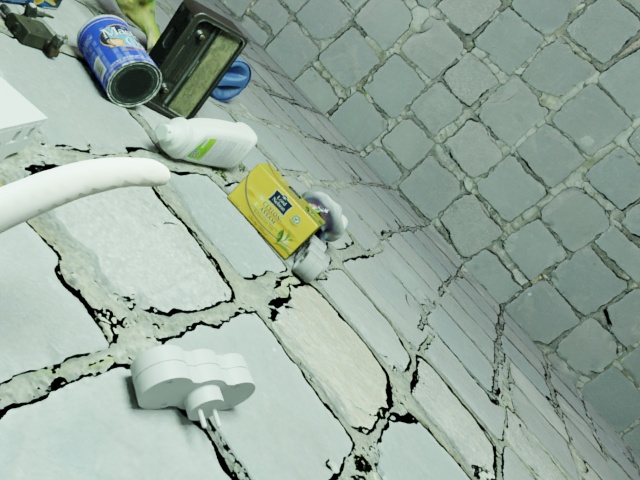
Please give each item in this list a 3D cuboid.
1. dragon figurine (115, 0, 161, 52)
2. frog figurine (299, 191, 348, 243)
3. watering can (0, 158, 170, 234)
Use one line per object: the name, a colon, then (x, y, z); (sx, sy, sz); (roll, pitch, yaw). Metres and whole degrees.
dragon figurine: (-0.436, -0.559, 1.263); (0.237, 0.122, 0.419); (84, -11, -55)
frog figurine: (0.004, -0.059, 1.179); (0.138, 0.120, 0.162); (29, 26, 11)
watering can: (-0.265, -0.019, 0.303); (0.105, 0.223, 0.344); (36, 7, 36)
